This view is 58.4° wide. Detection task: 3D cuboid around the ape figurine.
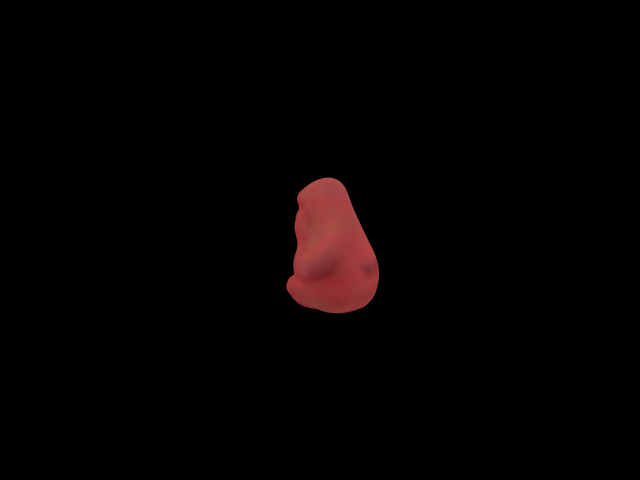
[{"bbox_3d":[0.004,0.001,0.400,0.076,0.092,0.078,8,19,25],"label":"ape figurine"}]
